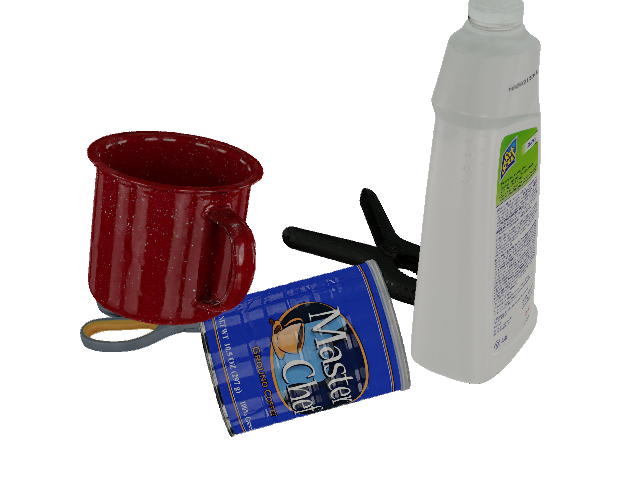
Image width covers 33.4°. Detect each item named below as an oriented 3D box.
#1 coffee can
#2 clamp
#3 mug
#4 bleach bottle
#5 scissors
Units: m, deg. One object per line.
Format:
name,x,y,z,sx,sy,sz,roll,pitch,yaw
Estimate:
coffee can,-0.013,0.081,0.813,0.140,0.103,0.103,-15,1,-3
clamp,0.068,0.020,1.249,0.164,0.036,0.210,-22,51,-39
mug,-0.074,-0.002,0.571,0.093,0.081,0.117,-12,30,-43
bleach bottle,0.103,-0.037,0.662,0.068,0.251,0.102,18,36,26
scissors,-0.119,0.064,0.975,0.201,0.016,0.096,-8,35,-15
